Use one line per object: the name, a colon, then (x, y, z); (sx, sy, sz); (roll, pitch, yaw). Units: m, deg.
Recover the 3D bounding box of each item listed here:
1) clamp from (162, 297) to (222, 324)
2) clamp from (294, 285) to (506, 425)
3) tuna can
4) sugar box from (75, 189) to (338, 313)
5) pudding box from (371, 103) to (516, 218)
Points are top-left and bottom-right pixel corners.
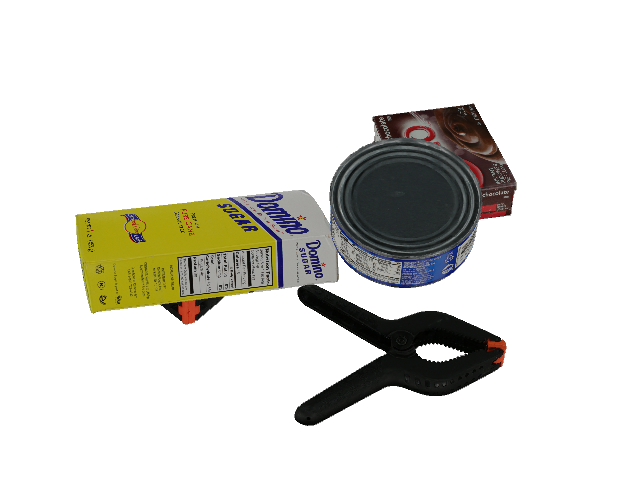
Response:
clamp: (-0.124, 0.025, 1.080); (0.120, 0.039, 0.171); (-11, 34, -11)
clamp: (0.072, 0.115, 1.025); (0.210, 0.164, 0.036); (5, -43, 5)
tuna can: (0.048, -0.016, 0.609); (0.086, 0.086, 0.034); (0, -36, 0)
sugar box: (-0.083, 0.004, 0.766); (0.176, 0.048, 0.093); (-10, 26, -12)
pudding box: (0.097, -0.061, 0.867); (0.090, 0.039, 0.113); (-8, 41, -9)
